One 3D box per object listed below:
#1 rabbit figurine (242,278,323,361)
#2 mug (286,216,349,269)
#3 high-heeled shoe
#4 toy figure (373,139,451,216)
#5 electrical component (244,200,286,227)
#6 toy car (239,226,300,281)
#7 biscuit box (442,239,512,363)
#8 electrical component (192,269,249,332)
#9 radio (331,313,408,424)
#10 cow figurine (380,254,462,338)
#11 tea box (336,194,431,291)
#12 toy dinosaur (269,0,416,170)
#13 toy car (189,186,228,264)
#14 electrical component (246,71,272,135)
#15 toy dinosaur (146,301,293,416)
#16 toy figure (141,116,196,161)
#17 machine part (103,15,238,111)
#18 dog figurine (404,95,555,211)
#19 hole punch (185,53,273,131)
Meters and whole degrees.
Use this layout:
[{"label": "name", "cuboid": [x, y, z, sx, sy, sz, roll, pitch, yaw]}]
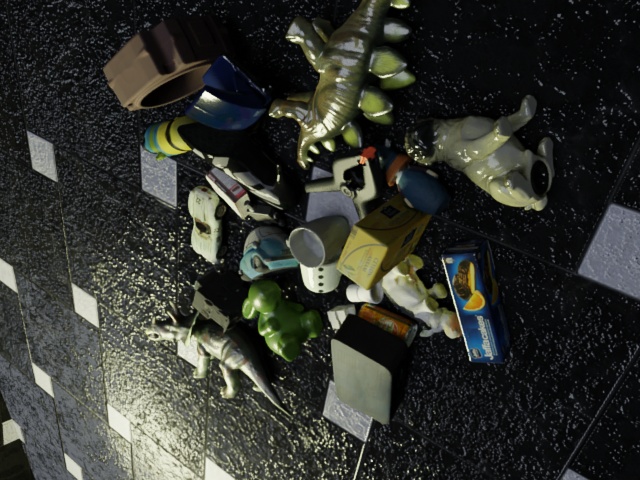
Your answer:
[{"label": "rabbit figurine", "cuboid": [-0.094, 0.144, 1.142, 0.159, 0.121, 0.170, 16, 139, 55]}, {"label": "mug", "cuboid": [-0.002, -0.003, 1.001, 0.110, 0.107, 0.080, -4, 108, 43]}, {"label": "high-heeled shoe", "cuboid": [-0.154, -0.139, 1.037, 0.249, 0.086, 0.145, 25, 154, 12]}, {"label": "toy figure", "cuboid": [0.141, -0.101, 0.877, 0.155, 0.064, 0.057, 43, 168, 17]}, {"label": "electrical component", "cuboid": [-0.111, -0.053, 1.078, 0.063, 0.021, 0.094, 10, 162, 32]}, {"label": "toy car", "cuboid": [-0.106, 0.023, 1.107, 0.162, 0.109, 0.103, -25, 72, 56]}, {"label": "biscuit box", "cuboid": [0.262, 0.103, 0.888, 0.063, 0.059, 0.202, -7, 108, 39]}, {"label": "electrical component", "cuboid": [-0.222, 0.131, 1.228, 0.134, 0.115, 0.058, 37, 128, 14]}, {"label": "radio", "cuboid": [0.096, 0.256, 1.043, 0.131, 0.073, 0.229, 22, 143, 25]}, {"label": "cow figurine", "cuboid": [0.176, 0.114, 0.953, 0.167, 0.068, 0.098, 52, 138, 8]}, {"label": "tea box", "cuboid": [0.109, -0.002, 0.876, 0.068, 0.169, 0.098, 36, 131, 19]}, {"label": "toy dinosaur", "cuboid": [0.047, -0.270, 0.837, 0.199, 0.105, 0.470, 34, 138, 9]}, {"label": "toy car", "cuboid": [-0.251, -0.029, 1.197, 0.074, 0.056, 0.201, 27, 133, 23]}, {"label": "electrical component", "cuboid": [-0.133, -0.263, 1.005, 0.075, 0.048, 0.119, 40, 130, 13]}, {"label": "toy dinosaur", "cuboid": [-0.221, 0.265, 1.302, 0.405, 0.131, 0.192, 18, 123, 21]}, {"label": "toy figure", "cuboid": [-0.312, -0.214, 1.137, 0.180, 0.089, 0.082, -1, 117, 34]}, {"label": "machine part", "cuboid": [-0.266, -0.316, 0.974, 0.202, 0.201, 0.087, -17, 102, 41]}, {"label": "dog figurine", "cuboid": [0.228, -0.113, 0.794, 0.191, 0.121, 0.172, -3, 108, 53]}, {"label": "hole punch", "cuboid": [-0.157, -0.234, 0.916, 0.115, 0.092, 0.142, 37, 150, -19]}]
